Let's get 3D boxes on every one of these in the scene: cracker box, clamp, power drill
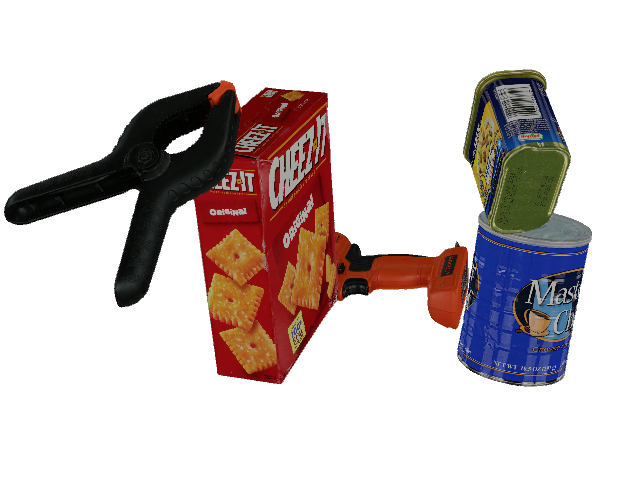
[{"bbox_3d":[-0.041,-0.008,0.944,0.072,0.214,0.164,7,28,19],"label":"cracker box"},{"bbox_3d":[-0.123,-0.045,0.704,0.120,0.171,0.039,27,-28,16],"label":"clamp"},{"bbox_3d":[0.058,0.050,1.138,0.188,0.057,0.184,5,31,15],"label":"power drill"}]

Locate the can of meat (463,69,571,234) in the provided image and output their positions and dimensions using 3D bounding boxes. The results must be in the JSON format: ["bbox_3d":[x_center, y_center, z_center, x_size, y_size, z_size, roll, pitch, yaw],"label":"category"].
[{"bbox_3d":[0.153,-0.067,0.832,0.057,0.084,0.102,-4,-40,-6],"label":"can of meat"}]

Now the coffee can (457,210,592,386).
[{"bbox_3d":[0.188,0.050,0.991,0.103,0.140,0.103,6,17,-2],"label":"coffee can"}]
